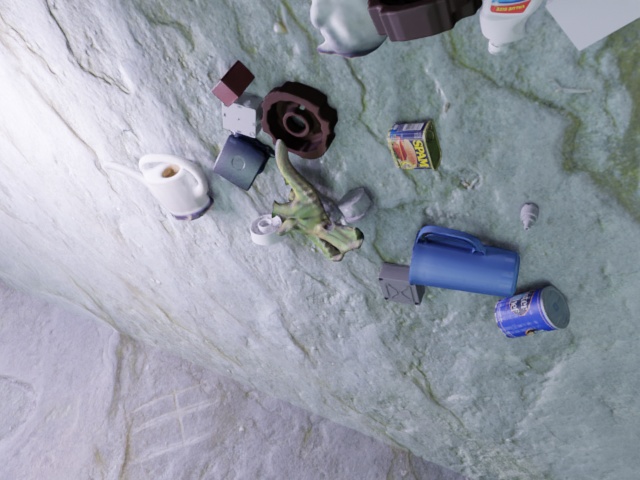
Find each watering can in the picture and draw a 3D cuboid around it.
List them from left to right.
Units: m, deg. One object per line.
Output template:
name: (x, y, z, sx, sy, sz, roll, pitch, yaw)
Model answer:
watering can: (-0.445, -0.158, 1.472, 0.347, 0.106, 0.219, 4, 139, 30)

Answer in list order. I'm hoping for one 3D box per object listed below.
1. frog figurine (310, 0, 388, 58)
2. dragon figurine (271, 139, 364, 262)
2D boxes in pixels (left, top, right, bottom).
frog figurine: (0.050, -0.390, 0.852, 0.137, 0.125, 0.156, -11, 129, -3)
dragon figurine: (0.004, -0.062, 1.240, 0.244, 0.124, 0.402, 26, 156, 15)
